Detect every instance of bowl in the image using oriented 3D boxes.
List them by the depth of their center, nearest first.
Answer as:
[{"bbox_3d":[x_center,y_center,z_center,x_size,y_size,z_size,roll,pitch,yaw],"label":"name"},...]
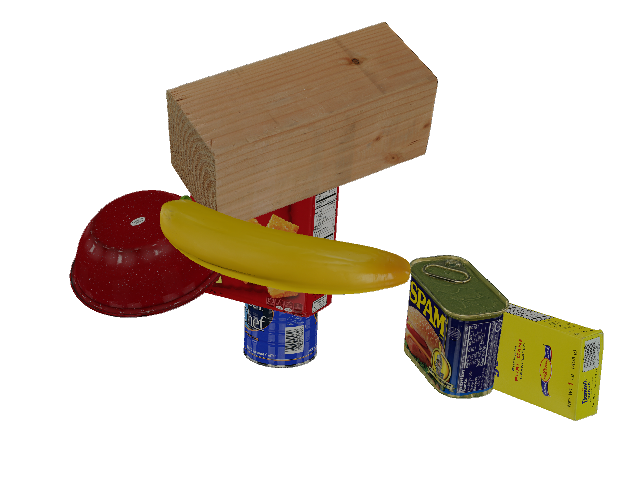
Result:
[{"bbox_3d":[-0.170,0.000,1.031,0.162,0.055,0.162,-6,40,5],"label":"bowl"}]

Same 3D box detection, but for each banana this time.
[{"bbox_3d":[-0.039,0.001,0.700,0.198,0.037,0.069,19,36,31],"label":"banana"}]

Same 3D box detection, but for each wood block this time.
[{"bbox_3d":[-0.015,-0.099,0.896,0.205,0.091,0.090,-21,-36,-21],"label":"wood block"}]

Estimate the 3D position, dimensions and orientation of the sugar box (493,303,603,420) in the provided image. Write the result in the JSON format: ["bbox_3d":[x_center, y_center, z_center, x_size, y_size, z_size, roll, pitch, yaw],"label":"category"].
[{"bbox_3d":[0.220,0.123,1.158,0.048,0.093,0.177,-8,16,-42],"label":"sugar box"}]

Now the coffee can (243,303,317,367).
[{"bbox_3d":[-0.053,0.087,1.447,0.103,0.140,0.103,2,20,-1],"label":"coffee can"}]

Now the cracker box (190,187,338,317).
[{"bbox_3d":[-0.067,-0.033,1.215,0.164,0.214,0.072,13,22,26],"label":"cracker box"}]

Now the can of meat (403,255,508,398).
[{"bbox_3d":[0.111,0.073,0.898,0.057,0.084,0.102,-7,28,-19],"label":"can of meat"}]
